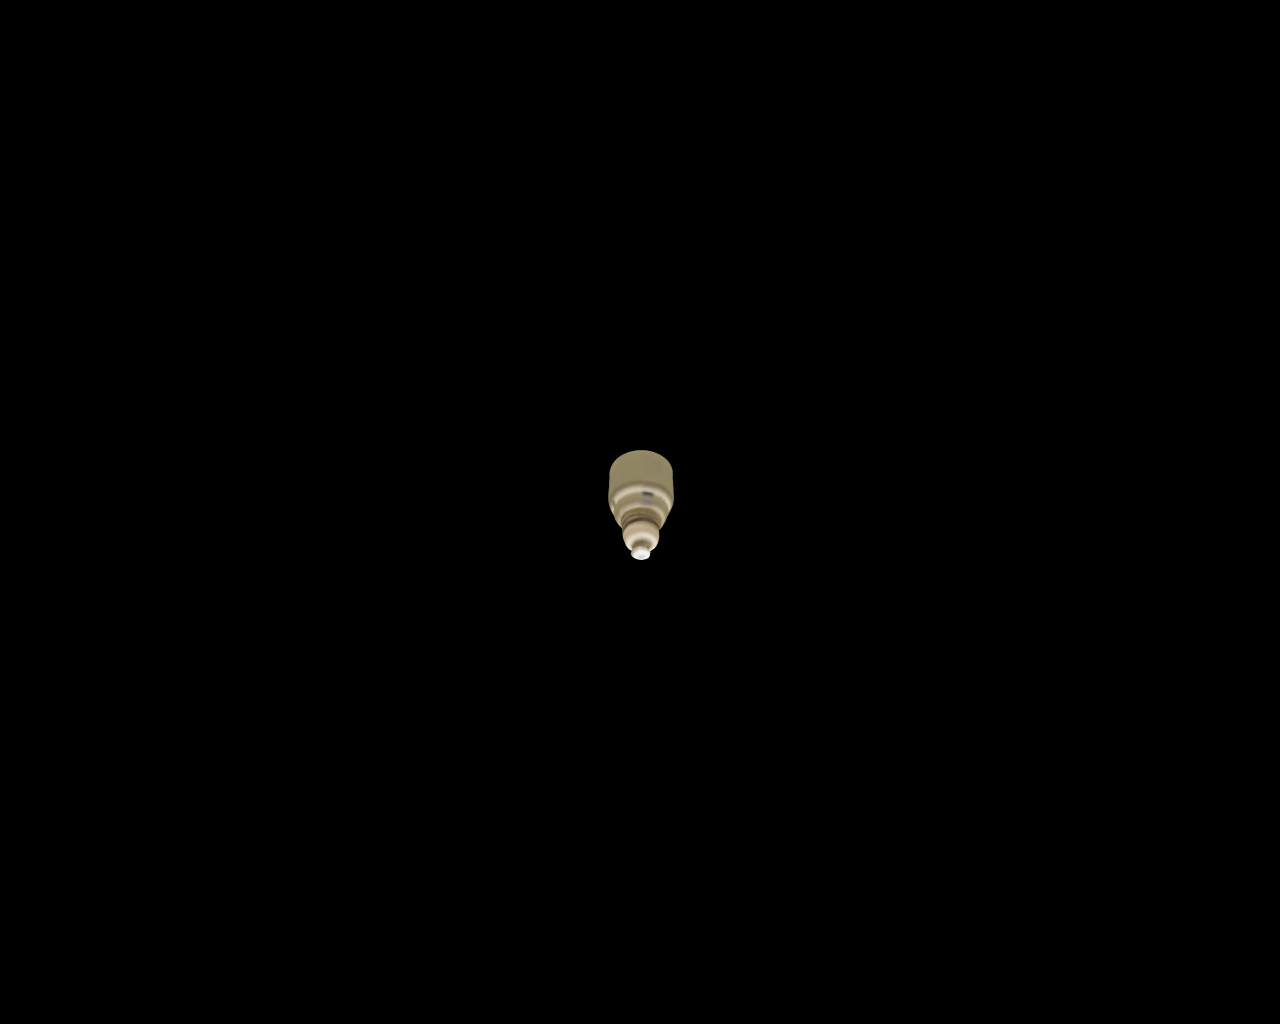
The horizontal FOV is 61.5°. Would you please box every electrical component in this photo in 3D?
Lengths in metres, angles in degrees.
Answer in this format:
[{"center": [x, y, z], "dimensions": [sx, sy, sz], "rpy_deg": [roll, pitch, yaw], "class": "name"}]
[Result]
[{"center": [0.001, -0.003, 0.650], "dimensions": [0.040, 0.078, 0.040], "rpy_deg": [0, -42, 0], "class": "electrical component"}]
